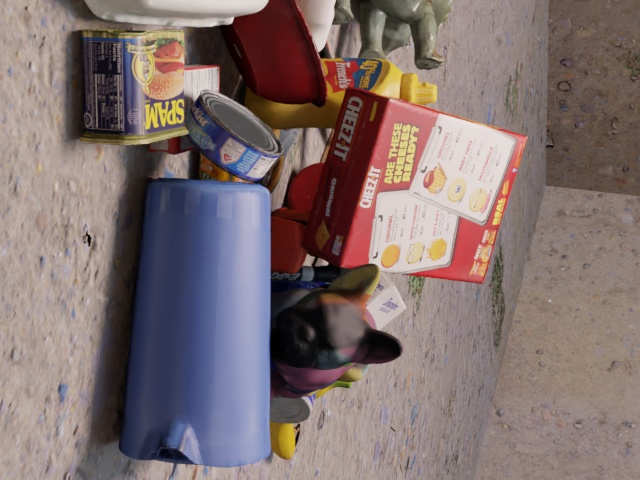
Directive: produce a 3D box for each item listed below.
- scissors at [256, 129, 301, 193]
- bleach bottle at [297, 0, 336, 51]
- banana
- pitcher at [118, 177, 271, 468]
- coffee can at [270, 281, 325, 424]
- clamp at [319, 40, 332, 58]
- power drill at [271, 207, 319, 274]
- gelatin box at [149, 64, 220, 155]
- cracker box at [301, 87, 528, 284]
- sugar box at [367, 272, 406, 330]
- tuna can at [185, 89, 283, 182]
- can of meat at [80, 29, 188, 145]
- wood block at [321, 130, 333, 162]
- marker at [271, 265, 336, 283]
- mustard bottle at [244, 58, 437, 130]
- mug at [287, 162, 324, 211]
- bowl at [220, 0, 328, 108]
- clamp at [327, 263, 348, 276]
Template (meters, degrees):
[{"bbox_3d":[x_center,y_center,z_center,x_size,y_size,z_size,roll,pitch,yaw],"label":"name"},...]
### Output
[{"bbox_3d":[-0.040,-0.130,1.212,0.096,0.016,0.201,81,24,-42],"label":"scissors"},{"bbox_3d":[-0.004,-0.275,1.108,0.251,0.068,0.102,105,-3,-52],"label":"bleach bottle"},{"bbox_3d":[-0.032,0.206,1.260,0.198,0.069,0.037,-56,-175,48],"label":"banana"},{"bbox_3d":[-0.102,0.069,0.940,0.144,0.149,0.243,2,93,-35],"label":"pitcher"},{"bbox_3d":[-0.039,0.116,1.175,0.103,0.103,0.140,74,30,-52],"label":"coffee can"},{"bbox_3d":[0.022,-0.158,1.283,0.120,0.039,0.171,-115,180,-53],"label":"clamp"},{"bbox_3d":[-0.007,0.001,1.126,0.187,0.185,0.057,-2,99,-62],"label":"power drill"},{"bbox_3d":[-0.120,-0.118,0.946,0.089,0.030,0.073,-31,125,-67],"label":"gelatin box"},{"bbox_3d":[0.097,-0.050,1.062,0.213,0.072,0.164,8,102,-42],"label":"cracker box"},{"bbox_3d":[0.019,0.110,1.291,0.176,0.048,0.093,-41,155,-4],"label":"sugar box"},{"bbox_3d":[-0.075,-0.088,0.904,0.034,0.086,0.086,-51,170,18],"label":"tuna can"},{"bbox_3d":[-0.144,-0.121,0.830,0.102,0.057,0.084,-31,124,-68],"label":"can of meat"},{"bbox_3d":[0.070,-0.062,1.456,0.206,0.091,0.090,74,29,-52],"label":"wood block"},{"bbox_3d":[-0.039,0.035,1.141,0.020,0.121,0.020,-177,-90,-67],"label":"marker"},{"bbox_3d":[0.024,-0.152,1.101,0.096,0.192,0.058,-71,159,-49],"label":"mustard bottle"},{"bbox_3d":[0.002,-0.034,1.286,0.117,0.093,0.081,-43,151,-1],"label":"mug"},{"bbox_3d":[-0.054,-0.188,1.004,0.162,0.055,0.162,61,-9,17],"label":"bowl"},{"bbox_3d":[0.046,0.027,1.288,0.164,0.036,0.210,-9,139,-46],"label":"clamp"}]
